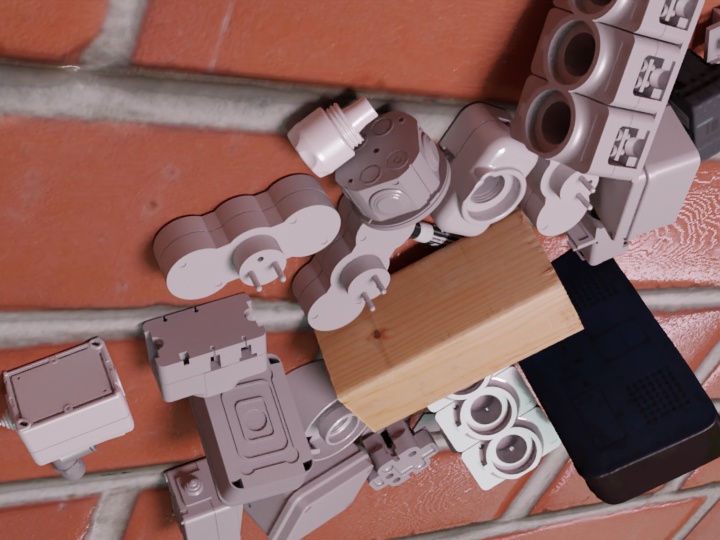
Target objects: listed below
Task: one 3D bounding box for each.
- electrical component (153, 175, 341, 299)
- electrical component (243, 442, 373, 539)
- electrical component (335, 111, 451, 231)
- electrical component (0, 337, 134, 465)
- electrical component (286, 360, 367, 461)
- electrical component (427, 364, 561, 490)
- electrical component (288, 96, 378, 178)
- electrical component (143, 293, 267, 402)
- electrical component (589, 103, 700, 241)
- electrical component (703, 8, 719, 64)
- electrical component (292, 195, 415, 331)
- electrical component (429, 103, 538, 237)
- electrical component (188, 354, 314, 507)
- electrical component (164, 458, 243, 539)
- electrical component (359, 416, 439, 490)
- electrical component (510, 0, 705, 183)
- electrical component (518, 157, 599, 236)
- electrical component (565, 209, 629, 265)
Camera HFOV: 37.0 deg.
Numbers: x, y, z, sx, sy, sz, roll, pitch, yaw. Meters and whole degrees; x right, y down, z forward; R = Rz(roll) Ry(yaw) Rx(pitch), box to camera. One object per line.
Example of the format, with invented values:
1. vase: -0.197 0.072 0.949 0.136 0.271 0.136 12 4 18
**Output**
1. electrical component: -0.078 -0.013 0.801 0.138 0.073 0.052 -22 141 -10
2. electrical component: -0.049 0.212 1.055 0.113 0.057 0.078 -22 148 -48
3. electrical component: 0.022 -0.073 0.796 0.080 0.080 0.051 -34 137 5
4. electrical component: -0.234 0.108 0.845 0.096 0.061 0.061 -20 141 -12
5. electrical component: -0.036 0.130 1.017 0.099 0.064 0.099 -29 144 -24
6. electrical component: 0.116 0.125 1.032 0.089 0.061 0.150 -32 108 3
7. electrical component: -0.017 -0.099 0.770 0.062 0.043 0.043 -36 142 6
8. electrical component: -0.125 0.066 0.877 0.089 0.050 0.055 -17 140 -17
9. electrical component: 0.232 -0.084 0.903 0.057 0.078 0.113 -19 153 -7
10. electrical component: 0.324 -0.189 0.875 0.081 0.063 0.042 -25 141 -6
11. electrical component: 0.000 0.000 0.866 0.052 0.073 0.138 5 130 -37
12. electrical component: 0.093 -0.075 0.854 0.054 0.059 0.095 9 128 -39
13. electrical component: -0.095 0.138 0.923 0.078 0.113 0.057 -11 157 -23
14. electrical component: -0.147 0.224 1.031 0.061 0.061 0.096 -17 140 -17
15. electrical component: 0.034 0.179 1.102 0.078 0.057 0.058 -33 142 4
16. electrical component: 0.172 -0.149 0.765 0.062 0.089 0.150 4 112 -35
17. electrical component: 0.171 -0.079 0.884 0.052 0.073 0.138 -20 139 -15
18. electrical component: 0.225 -0.041 0.994 0.081 0.042 0.063 -22 145 -10
